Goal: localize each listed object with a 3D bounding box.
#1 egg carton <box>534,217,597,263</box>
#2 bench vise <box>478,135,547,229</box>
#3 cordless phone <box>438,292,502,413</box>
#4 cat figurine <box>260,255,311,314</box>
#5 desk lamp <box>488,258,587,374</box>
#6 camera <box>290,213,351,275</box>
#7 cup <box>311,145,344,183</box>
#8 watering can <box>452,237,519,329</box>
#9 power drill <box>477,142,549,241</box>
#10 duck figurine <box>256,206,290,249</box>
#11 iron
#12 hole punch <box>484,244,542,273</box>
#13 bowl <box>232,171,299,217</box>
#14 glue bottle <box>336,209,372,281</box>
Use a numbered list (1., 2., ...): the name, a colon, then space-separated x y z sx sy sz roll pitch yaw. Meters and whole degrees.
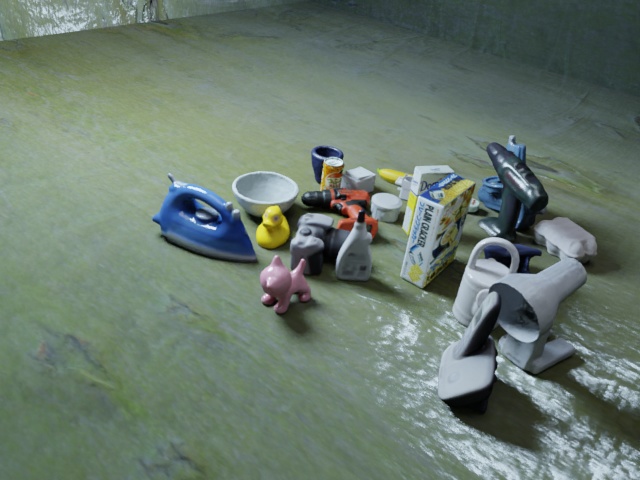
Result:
1. egg carton: 0.618 0.001 1.445 0.107 0.069 0.150 -11 38 -25
2. bench vise: 0.530 -0.155 1.524 0.206 0.220 0.122 32 40 32
3. cordless phone: 0.268 0.189 0.986 0.094 0.185 0.147 12 34 7
4. cat figurine: -0.073 0.080 1.142 0.067 0.118 0.128 31 40 32
5. desk lamp: 0.403 0.138 1.065 0.204 0.213 0.117 -15 40 -30
6. camera: 0.012 0.005 1.287 0.136 0.101 0.143 12 34 6
7. cup: 0.025 -0.200 1.602 0.092 0.095 0.117 -19 42 -34
8. watering can: 0.339 0.085 1.149 0.101 0.194 0.172 3 34 -6
9. power drill: 0.476 -0.113 1.461 0.076 0.208 0.229 -9 37 -23
10. duck figurine: -0.108 -0.041 1.344 0.077 0.086 0.105 17 34 13
11. iron: -0.248 -0.054 1.285 0.257 0.141 0.119 21 36 19
12. hole punch: 0.441 0.038 1.334 0.109 0.091 0.101 -3 35 -15
13. bowl: -0.138 -0.104 1.443 0.167 0.075 0.167 5 33 -3
14. glue bottle: 0.080 0.010 1.227 0.078 0.173 0.037 5 34 -4
